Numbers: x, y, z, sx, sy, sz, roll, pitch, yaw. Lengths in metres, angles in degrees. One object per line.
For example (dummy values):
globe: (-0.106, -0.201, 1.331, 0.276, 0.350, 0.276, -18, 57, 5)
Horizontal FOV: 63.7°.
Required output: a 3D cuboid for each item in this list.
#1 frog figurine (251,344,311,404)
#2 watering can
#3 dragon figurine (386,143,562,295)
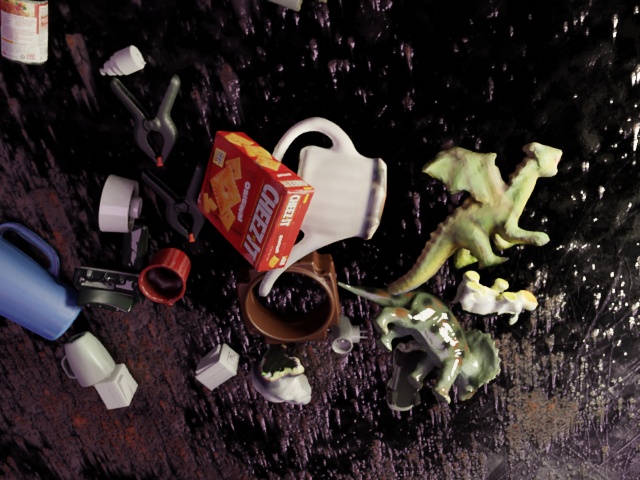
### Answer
frog figurine: (-0.087, 0.328, 1.171, 0.138, 0.125, 0.156, 17, 133, 29)
watering can: (0.003, -0.048, 0.960, 0.224, 0.105, 0.345, 9, 100, -2)
dragon figurine: (0.276, -0.060, 0.991, 0.409, 0.123, 0.241, -23, 98, 10)
